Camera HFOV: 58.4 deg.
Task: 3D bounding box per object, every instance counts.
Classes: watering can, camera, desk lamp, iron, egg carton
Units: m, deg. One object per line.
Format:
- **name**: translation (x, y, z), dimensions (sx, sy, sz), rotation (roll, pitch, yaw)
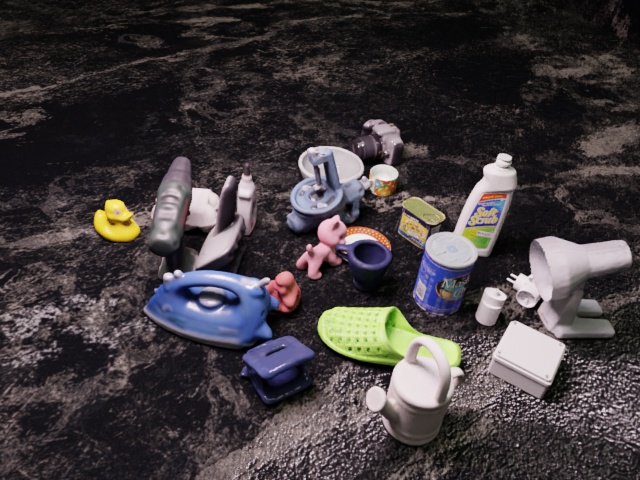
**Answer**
- **watering can**: translation (0.157, 0.238, 0.912), dimensions (0.100, 0.194, 0.173), rotation (33, 47, 28)
- **camera**: translation (0.146, -0.275, 1.585), dimensions (0.137, 0.101, 0.142), rotation (-14, 44, -23)
- **desk lamp**: translation (0.499, 0.086, 1.122), dimensions (0.203, 0.214, 0.118), rotation (1, 41, -7)
- **iron**: translation (-0.207, 0.106, 1.058), dimensions (0.258, 0.141, 0.118), rotation (8, 40, 1)
- **egg carton**: translation (-0.303, -0.069, 1.306), dimensions (0.150, 0.069, 0.107), rotation (4, 40, -3)

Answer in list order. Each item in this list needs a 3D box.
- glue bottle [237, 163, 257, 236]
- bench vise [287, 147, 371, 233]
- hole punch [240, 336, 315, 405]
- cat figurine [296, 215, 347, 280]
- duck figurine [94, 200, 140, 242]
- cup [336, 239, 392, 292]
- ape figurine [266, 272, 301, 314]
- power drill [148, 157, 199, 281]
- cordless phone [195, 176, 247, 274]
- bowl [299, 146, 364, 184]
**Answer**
- **glue bottle**: translation (-0.163, -0.097, 1.278), dimensions (0.037, 0.173, 0.078), rotation (7, 40, 1)
- **bench vise**: translation (0.019, -0.131, 1.307), dimensions (0.121, 0.220, 0.208), rotation (33, 47, 28)
- **hole punch**: translation (-0.075, 0.212, 0.991), dimensions (0.109, 0.091, 0.100), rotation (-20, 47, -28)
- **cat figurine**: translation (0.011, 0.004, 1.226), dimensions (0.067, 0.118, 0.128), rotation (32, 47, 27)
- **duck figurine**: translation (-0.448, -0.051, 1.253), dimensions (0.104, 0.086, 0.078), rotation (19, 42, 14)
- **cup**: translation (0.085, 0.056, 1.193), dimensions (0.117, 0.095, 0.092), rotation (15, 41, 10)
- **ape figurine**: translation (-0.071, 0.099, 1.124), dimensions (0.076, 0.092, 0.077), rotation (-13, 44, -22)
- **power drill**: translation (-0.290, -0.025, 1.149), dimensions (0.075, 0.208, 0.229), rotation (3, 40, -4)
- **cordless phone**: translation (-0.204, -0.029, 1.184), dimensions (0.094, 0.185, 0.147), rotation (6, 40, 0)
- **bowl**: translation (0.025, -0.166, 1.462), dimensions (0.167, 0.075, 0.167), rotation (4, 40, -3)
